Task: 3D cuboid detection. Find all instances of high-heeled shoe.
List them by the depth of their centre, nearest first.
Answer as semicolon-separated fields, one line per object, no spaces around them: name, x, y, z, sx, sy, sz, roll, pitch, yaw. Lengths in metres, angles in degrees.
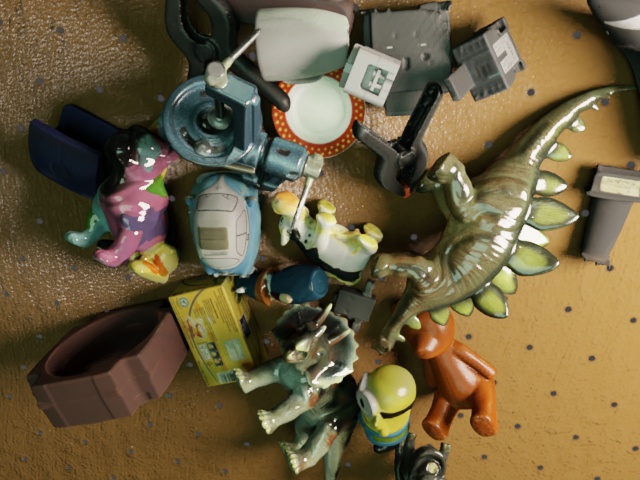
high-heeled shoe;0.381;-0.177;0.633;0.249;0.086;0.145;22;102;-14

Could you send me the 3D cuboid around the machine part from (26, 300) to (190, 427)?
machine part;-0.317;0.186;0.827;0.201;0.201;0.087;-13;110;13

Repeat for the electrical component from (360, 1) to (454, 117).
electrical component;0.110;-0.226;0.681;0.115;0.058;0.134;-2;110;12

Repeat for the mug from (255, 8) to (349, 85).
mug;-0.017;-0.227;0.649;0.107;0.081;0.109;-1;151;8

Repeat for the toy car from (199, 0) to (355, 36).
toy car;-0.054;-0.297;0.682;0.202;0.053;0.089;13;133;5

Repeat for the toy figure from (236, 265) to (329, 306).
toy figure;-0.061;0.068;0.798;0.155;0.064;0.057;-7;98;37

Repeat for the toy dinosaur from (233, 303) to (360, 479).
toy dinosaur;0.001;0.249;0.842;0.192;0.131;0.404;-31;129;-10

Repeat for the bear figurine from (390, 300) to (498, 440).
bear figurine;0.178;0.178;0.789;0.120;0.132;0.195;-20;114;37

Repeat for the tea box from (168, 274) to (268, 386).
tea box;-0.159;0.140;0.857;0.098;0.068;0.169;-12;107;13

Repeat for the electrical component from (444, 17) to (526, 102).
electrical component;0.194;-0.209;0.641;0.048;0.119;0.074;-15;109;46

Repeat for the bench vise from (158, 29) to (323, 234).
bench vise;-0.096;-0.132;0.647;0.224;0.240;0.129;29;75;1

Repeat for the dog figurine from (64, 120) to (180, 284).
dog figurine;-0.248;-0.061;0.776;0.109;0.191;0.219;29;89;35

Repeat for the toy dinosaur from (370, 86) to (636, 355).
toy dinosaur;0.216;-0.027;0.708;0.198;0.105;0.471;32;101;0

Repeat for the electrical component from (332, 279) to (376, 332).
electrical component;0.051;0.097;0.832;0.063;0.021;0.094;19;114;2

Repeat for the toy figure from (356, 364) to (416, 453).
toy figure;0.102;0.255;0.818;0.089;0.082;0.179;-30;136;-16

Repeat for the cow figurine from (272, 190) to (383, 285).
cow figurine;-0.002;-0.004;0.781;0.167;0.068;0.098;27;118;-1

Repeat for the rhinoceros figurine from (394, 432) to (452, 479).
rhinoceros figurine;0.156;0.363;0.837;0.073;0.190;0.112;19;70;3

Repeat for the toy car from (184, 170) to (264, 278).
toy car;-0.142;-0.018;0.768;0.109;0.103;0.161;3;100;7

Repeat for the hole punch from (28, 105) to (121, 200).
hole punch;-0.357;-0.119;0.780;0.142;0.092;0.115;25;116;-5

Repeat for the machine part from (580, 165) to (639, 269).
machine part;0.388;-0.031;0.724;0.084;0.039;0.138;4;110;-1
